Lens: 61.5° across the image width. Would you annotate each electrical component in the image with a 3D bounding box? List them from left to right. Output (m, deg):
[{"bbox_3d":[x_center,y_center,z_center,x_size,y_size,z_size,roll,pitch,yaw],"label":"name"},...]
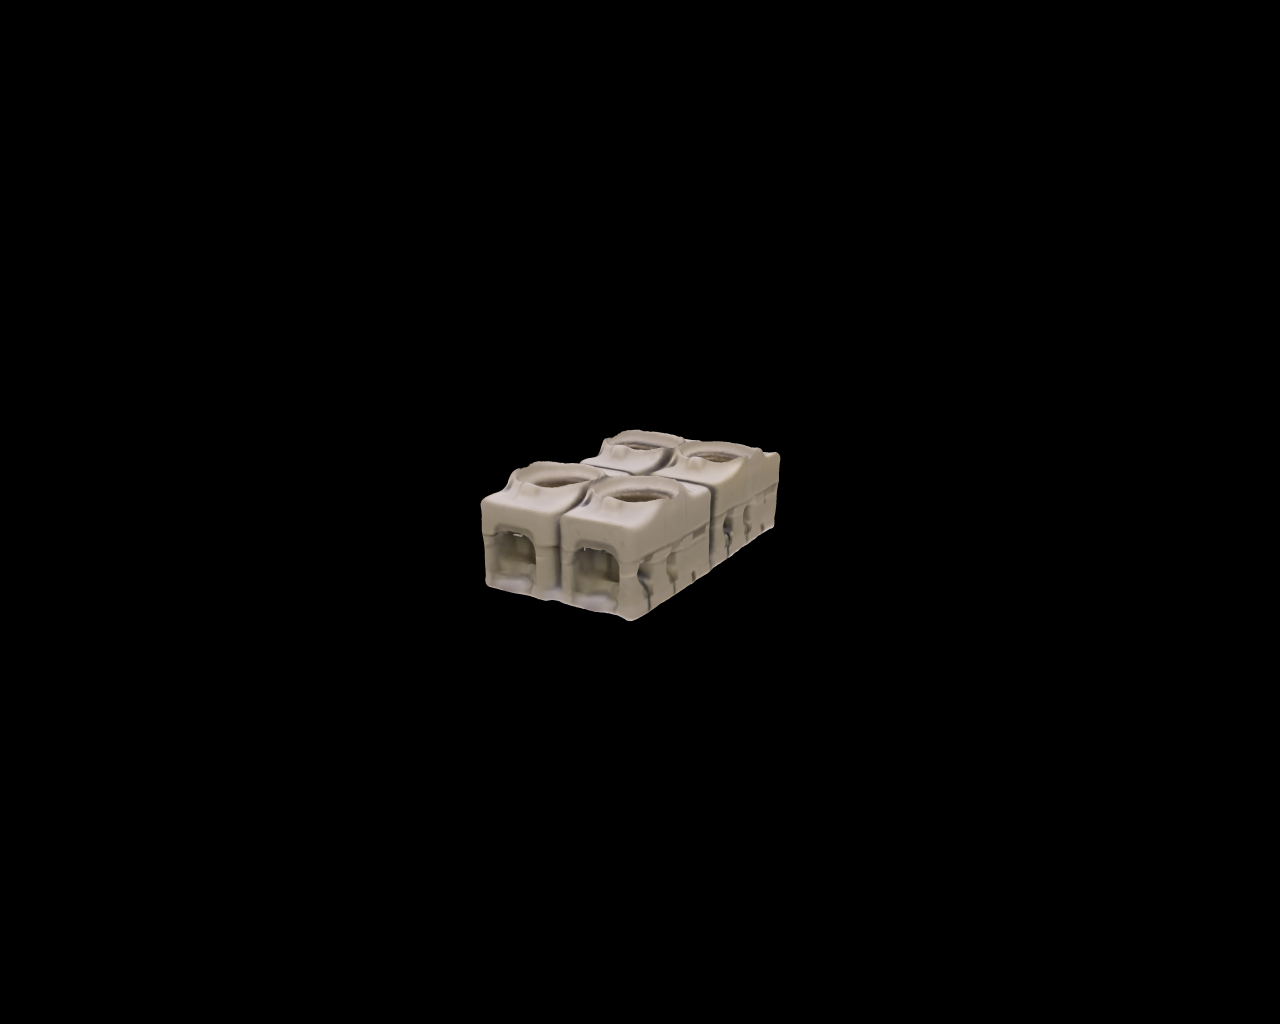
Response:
[{"bbox_3d":[0.001,-0.003,0.650,0.105,0.060,0.186,11,21,30],"label":"electrical component"}]
